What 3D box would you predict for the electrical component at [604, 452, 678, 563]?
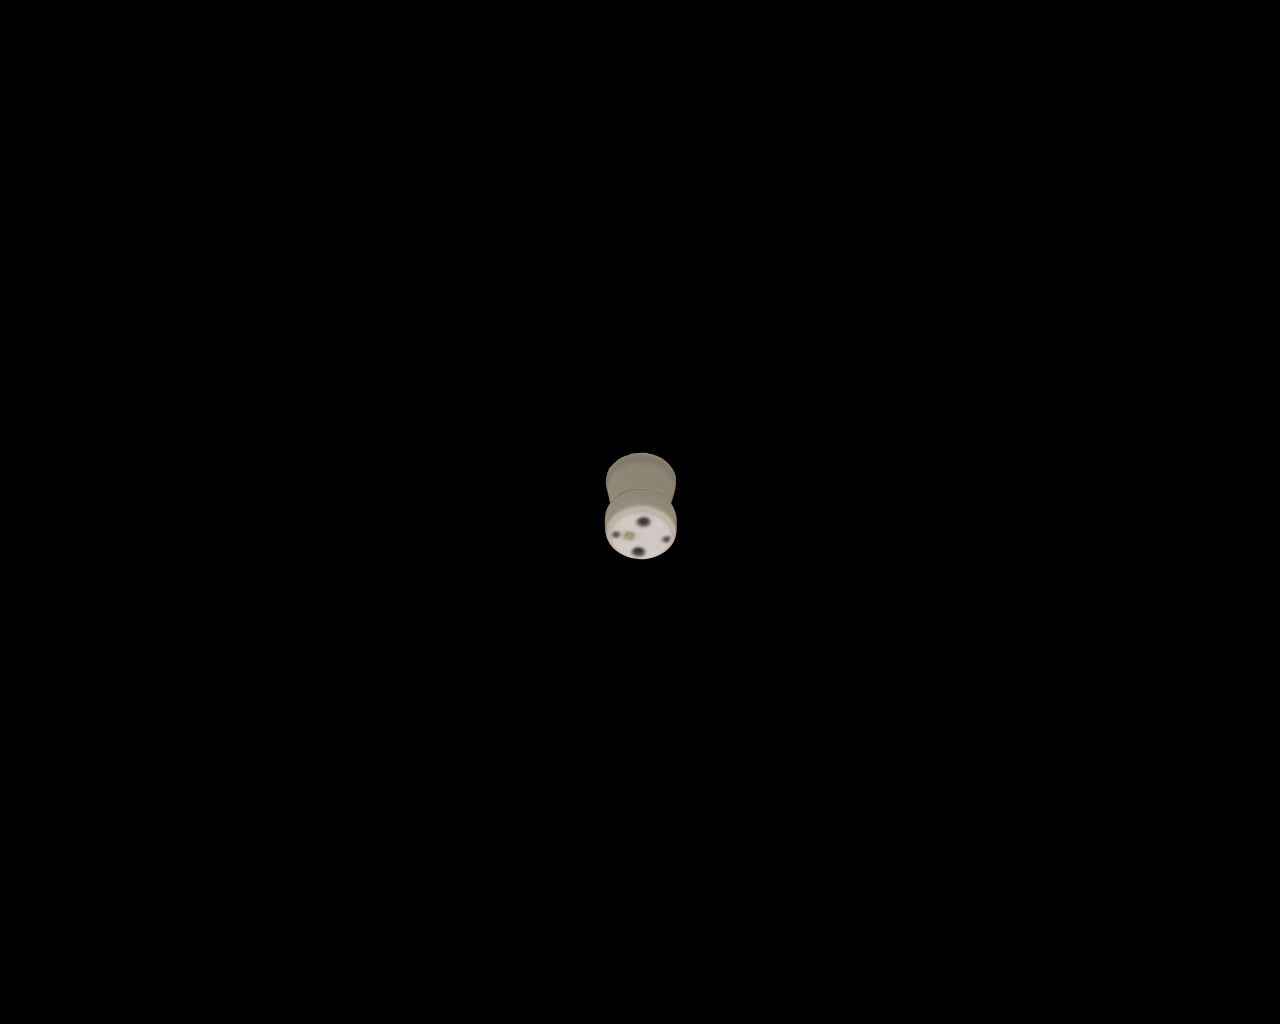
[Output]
[{"bbox_3d":[0.001,-0.003,0.650,0.045,0.044,0.055,0,40,0],"label":"electrical component"}]
